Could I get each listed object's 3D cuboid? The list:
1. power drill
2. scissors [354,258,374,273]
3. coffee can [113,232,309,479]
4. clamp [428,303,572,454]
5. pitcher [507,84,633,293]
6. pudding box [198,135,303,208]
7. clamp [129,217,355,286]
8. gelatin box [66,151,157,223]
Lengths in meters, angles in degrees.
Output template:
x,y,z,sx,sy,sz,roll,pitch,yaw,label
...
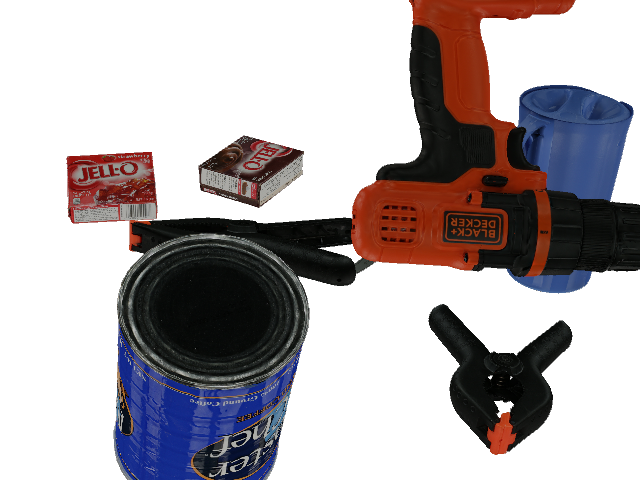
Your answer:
x,y,z,sx,sy,sz,roll,pitch,yaw,label
0.113,-0.073,0.621,0.184,0.187,0.057,3,-1,-5,power drill
0.060,0.002,1.243,0.096,0.016,0.201,37,31,31,scissors
-0.066,0.079,0.615,0.102,0.103,0.140,0,-40,-12,coffee can
0.154,0.106,0.852,0.120,0.039,0.171,-2,32,0,clamp
0.289,-0.059,1.311,0.149,0.243,0.145,4,27,2,pitcher
-0.086,-0.088,1.335,0.090,0.039,0.113,16,35,23,pudding box
-0.062,0.004,0.924,0.210,0.036,0.164,2,13,-4,clamp
-0.215,-0.055,1.097,0.089,0.073,0.030,-3,-40,-11,gelatin box
